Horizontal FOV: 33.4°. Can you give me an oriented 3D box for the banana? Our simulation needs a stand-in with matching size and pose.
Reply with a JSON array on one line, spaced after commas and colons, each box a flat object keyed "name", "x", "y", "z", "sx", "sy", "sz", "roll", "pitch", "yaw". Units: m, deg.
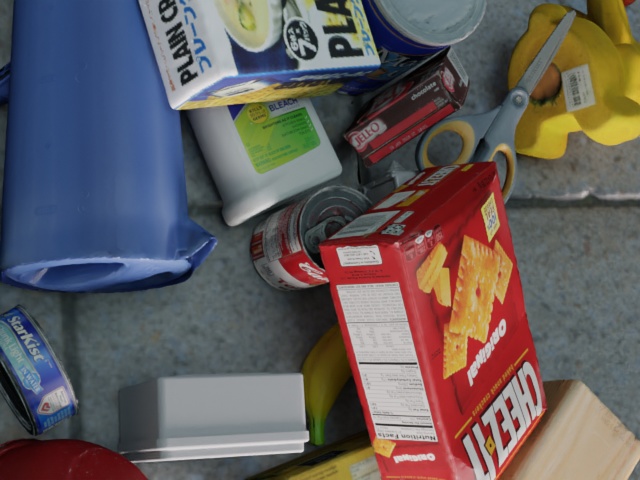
[{"name": "banana", "x": 0.049, "y": 0.082, "z": 0.871, "sx": 0.197, "sy": 0.037, "sz": 0.069, "roll": -35, "pitch": 114, "yaw": -25}]

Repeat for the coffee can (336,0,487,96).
[{"name": "coffee can", "x": 0.053, "y": -0.185, "z": 0.859, "sx": 0.102, "sy": 0.141, "sz": 0.103, "roll": 5, "pitch": 79, "yaw": -25}]

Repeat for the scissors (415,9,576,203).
[{"name": "scissors", "x": 0.141, "y": -0.114, "z": 0.870, "sx": 0.096, "sy": 0.016, "sz": 0.202, "roll": 21, "pitch": 81, "yaw": -14}]

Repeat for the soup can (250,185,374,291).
[{"name": "soup can", "x": -0.005, "y": 0.001, "z": 0.820, "sx": 0.068, "sy": 0.102, "sz": 0.068, "roll": 5, "pitch": 79, "yaw": -25}]

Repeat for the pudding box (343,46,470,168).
[{"name": "pudding box", "x": 0.072, "y": -0.108, "z": 0.855, "sx": 0.039, "sy": 0.090, "sz": 0.113, "roll": 56, "pitch": 21, "yaw": -8}]

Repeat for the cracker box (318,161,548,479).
[{"name": "cracker box", "x": 0.092, "y": 0.069, "z": 0.780, "sx": 0.163, "sy": 0.072, "sz": 0.214, "roll": -35, "pitch": 115, "yaw": -50}]

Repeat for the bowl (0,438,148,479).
[{"name": "bowl", "x": -0.148, "y": 0.189, "z": 0.693, "sx": 0.162, "sy": 0.055, "sz": 0.162, "roll": 46, "pitch": 21, "yaw": -24}]

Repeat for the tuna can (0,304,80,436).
[{"name": "tuna can", "x": -0.199, "y": 0.089, "z": 0.723, "sx": 0.033, "sy": 0.086, "sz": 0.086, "roll": -29, "pitch": 94, "yaw": -25}]

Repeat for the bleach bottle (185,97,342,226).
[{"name": "bleach bottle", "x": -0.079, "y": -0.144, "z": 0.834, "sx": 0.102, "sy": 0.068, "sz": 0.251, "roll": -26, "pitch": 91, "yaw": -30}]

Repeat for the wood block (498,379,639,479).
[{"name": "wood block", "x": 0.160, "y": 0.221, "z": 0.865, "sx": 0.090, "sy": 0.091, "sz": 0.206, "roll": 45, "pitch": 66, "yaw": -12}]

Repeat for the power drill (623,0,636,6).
[{"name": "power drill", "x": 0.296, "y": -0.346, "z": 1.050, "sx": 0.187, "sy": 0.057, "sz": 0.184, "roll": -41, "pitch": 103, "yaw": -22}]

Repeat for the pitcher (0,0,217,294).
[{"name": "pitcher", "x": -0.170, "y": -0.085, "z": 0.754, "sx": 0.149, "sy": 0.145, "sz": 0.243, "roll": 5, "pitch": 75, "yaw": -37}]
